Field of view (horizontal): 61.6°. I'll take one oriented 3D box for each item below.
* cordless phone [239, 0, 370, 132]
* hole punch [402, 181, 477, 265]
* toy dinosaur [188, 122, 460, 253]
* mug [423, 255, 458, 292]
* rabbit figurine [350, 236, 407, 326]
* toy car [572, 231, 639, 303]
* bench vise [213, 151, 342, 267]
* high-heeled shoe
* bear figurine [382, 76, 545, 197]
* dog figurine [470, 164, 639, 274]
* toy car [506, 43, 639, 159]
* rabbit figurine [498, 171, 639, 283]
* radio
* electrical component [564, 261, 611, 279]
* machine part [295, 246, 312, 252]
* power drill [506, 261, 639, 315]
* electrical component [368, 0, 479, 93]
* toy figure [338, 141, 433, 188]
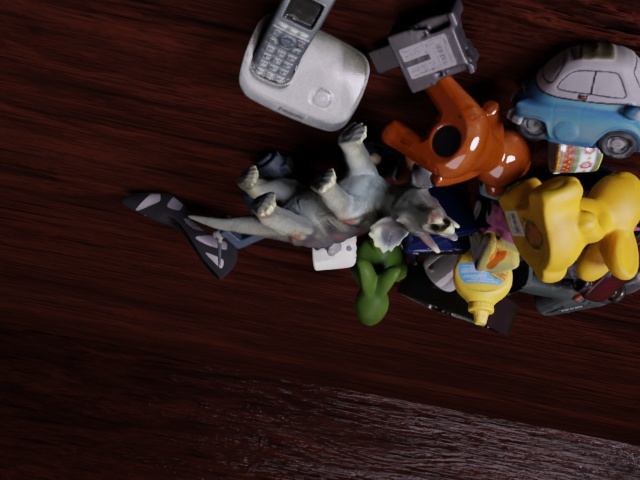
[{"bbox_3d":[0.002,-0.215,0.593,0.146,0.089,0.184,20,149,-18],"label":"cordless phone"},{"bbox_3d":[0.182,-0.039,0.844,0.116,0.142,0.092,-4,157,-2],"label":"hole punch"},{"bbox_3d":[0.008,-0.041,0.780,0.405,0.131,0.192,-10,140,37],"label":"toy dinosaur"},{"bbox_3d":[0.252,0.033,1.012,0.109,0.081,0.107,18,130,-36],"label":"mug"},{"bbox_3d":[0.118,0.083,1.073,0.121,0.170,0.159,9,156,2],"label":"rabbit figurine"},{"bbox_3d":[0.520,0.034,0.916,0.089,0.053,0.202,16,131,-9],"label":"toy car"},{"bbox_3d":[-0.075,-0.038,0.929,0.241,0.129,0.223,-24,133,25],"label":"bench vise"},{"bbox_3d":[-0.284,-0.006,1.072,0.249,0.145,0.086,11,154,-5],"label":"high-heeled shoe"},{"bbox_3d":[0.196,-0.129,0.692,0.196,0.132,0.120,-5,137,-50],"label":"bear figurine"},{"bbox_3d":[0.349,-0.029,0.805,0.219,0.108,0.191,3,129,6],"label":"dog figurine"},{"bbox_3d":[0.295,-0.161,0.586,0.162,0.109,0.102,15,134,17],"label":"toy car"},{"bbox_3d":[0.344,-0.024,0.684,0.173,0.162,0.122,-23,177,-13],"label":"rabbit figurine"},{"bbox_3d":[0.287,0.125,1.123,0.131,0.073,0.230,29,174,-36],"label":"radio"},{"bbox_3d":[0.412,0.003,0.854,0.134,0.115,0.058,-6,153,34],"label":"electrical component"},{"bbox_3d":[-0.002,-0.003,1.097,0.139,0.039,0.084,3,149,20],"label":"machine part"},{"bbox_3d":[0.476,0.083,1.060,0.207,0.086,0.232,10,157,-16],"label":"power drill"},{"bbox_3d":[0.105,-0.206,0.588,0.119,0.048,0.074,-7,131,31],"label":"electrical component"},{"bbox_3d":[0.105,-0.111,0.800,0.154,0.064,0.057,8,115,-5],"label":"toy figure"}]
